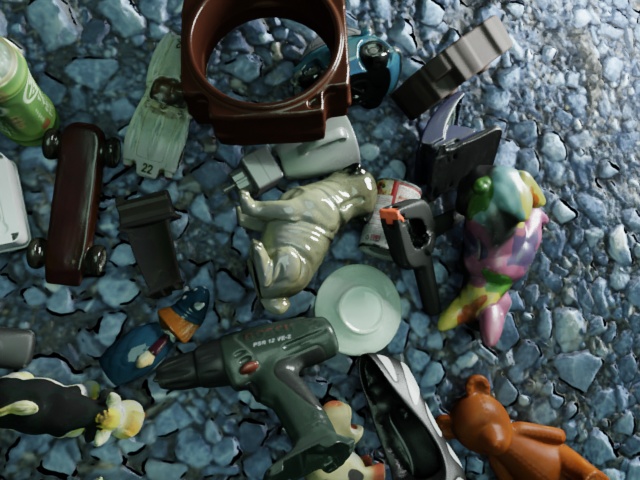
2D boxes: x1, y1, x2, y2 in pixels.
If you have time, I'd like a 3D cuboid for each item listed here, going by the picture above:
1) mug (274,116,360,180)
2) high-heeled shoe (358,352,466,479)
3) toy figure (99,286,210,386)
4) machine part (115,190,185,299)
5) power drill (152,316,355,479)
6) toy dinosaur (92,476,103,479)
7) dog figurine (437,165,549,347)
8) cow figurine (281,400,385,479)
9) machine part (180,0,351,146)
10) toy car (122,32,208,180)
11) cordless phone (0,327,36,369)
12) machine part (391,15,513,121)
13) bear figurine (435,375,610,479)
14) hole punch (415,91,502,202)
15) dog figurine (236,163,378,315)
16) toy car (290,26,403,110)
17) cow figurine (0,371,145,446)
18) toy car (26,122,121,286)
[{"bbox_3d":[-0.006,-0.121,0.733,0.107,0.109,0.080,-22,96,-3],"label":"mug"},{"bbox_3d":[0.102,0.255,0.663,0.086,0.249,0.145,-35,118,23],"label":"high-heeled shoe"},{"bbox_3d":[-0.198,0.115,0.668,0.154,0.057,0.064,-37,62,-14],"label":"toy figure"},{"bbox_3d":[-0.213,0.006,0.693,0.084,0.039,0.139,-12,83,-21],"label":"machine part"},{"bbox_3d":[-0.068,0.194,0.642,0.232,0.085,0.207,-19,42,-14],"label":"power drill"},{"bbox_3d":[-0.278,0.417,0.580,0.405,0.131,0.192,-42,93,-10],"label":"toy dinosaur"},{"bbox_3d":[0.230,0.030,0.741,0.191,0.109,0.219,43,66,-50],"label":"dog figurine"},{"bbox_3d":[0.014,0.305,0.684,0.127,0.085,0.195,8,81,-19],"label":"cow figurine"},{"bbox_3d":[-0.065,-0.224,0.658,0.202,0.087,0.201,-2,76,-1],"label":"machine part"},{"bbox_3d":[-0.202,-0.176,0.712,0.073,0.056,0.201,16,78,-11],"label":"toy car"},{"bbox_3d":[-0.424,0.080,0.618,0.184,0.089,0.146,11,78,-24],"label":"cordless phone"},{"bbox_3d":[0.187,-0.239,0.763,0.179,0.179,0.056,-37,94,-16],"label":"machine part"},{"bbox_3d":[0.263,0.284,0.725,0.196,0.132,0.120,38,97,-13],"label":"bear figurine"},{"bbox_3d":[0.182,-0.134,0.770,0.116,0.142,0.092,-28,67,-8],"label":"hole punch"},{"bbox_3d":[-0.001,-0.004,0.697,0.191,0.121,0.172,-11,89,-13],"label":"dog figurine"},{"bbox_3d":[0.029,-0.245,0.766,0.162,0.109,0.103,-16,64,-5],"label":"toy car"},{"bbox_3d":[-0.288,0.193,0.615,0.167,0.098,0.068,12,73,-12],"label":"cow figurine"},{"bbox_3d":[-0.303,-0.045,0.667,0.089,0.053,0.202,6,88,-8],"label":"toy car"}]
